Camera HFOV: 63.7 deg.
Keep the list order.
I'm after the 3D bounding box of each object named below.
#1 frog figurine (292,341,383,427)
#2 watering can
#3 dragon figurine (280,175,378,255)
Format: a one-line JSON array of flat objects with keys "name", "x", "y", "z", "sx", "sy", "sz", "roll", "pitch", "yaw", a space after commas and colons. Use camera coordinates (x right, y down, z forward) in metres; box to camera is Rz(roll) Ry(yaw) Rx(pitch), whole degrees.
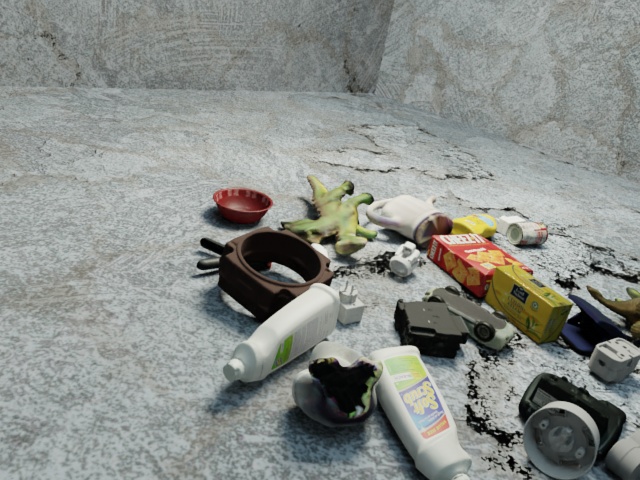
[{"name": "frog figurine", "x": 0.020, "y": 0.224, "z": 0.809, "sx": 0.138, "sy": 0.123, "sz": 0.158, "roll": -16, "pitch": -6, "yaw": -18}, {"name": "watering can", "x": 0.294, "y": -0.073, "z": 1.503, "sx": 0.350, "sy": 0.102, "sz": 0.227, "roll": -12, "pitch": 34, "yaw": -39}, {"name": "dragon figurine", "x": 0.004, "y": -0.070, "z": 1.400, "sx": 0.245, "sy": 0.120, "sz": 0.415, "roll": -18, "pitch": 35, "yaw": -33}]
